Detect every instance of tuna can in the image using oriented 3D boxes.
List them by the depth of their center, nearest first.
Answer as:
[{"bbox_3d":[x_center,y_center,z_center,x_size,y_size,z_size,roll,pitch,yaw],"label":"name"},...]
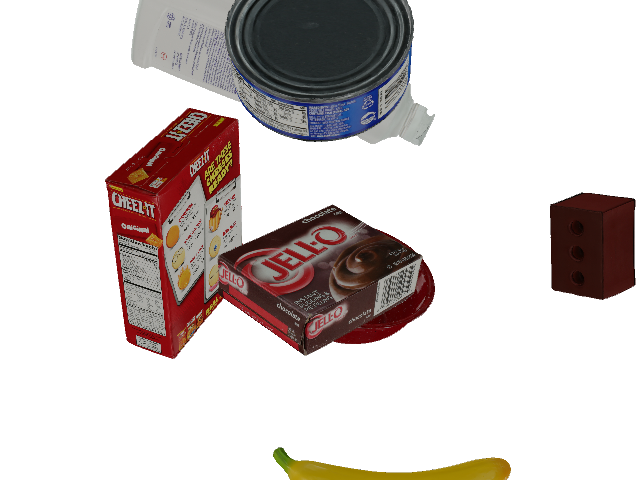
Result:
[{"bbox_3d":[0.000,-0.088,0.495,0.086,0.086,0.034,0,-32,3],"label":"tuna can"}]

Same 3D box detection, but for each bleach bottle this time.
[{"bbox_3d":[-0.028,-0.140,0.877,0.251,0.068,0.103,26,-35,1],"label":"bleach bottle"}]

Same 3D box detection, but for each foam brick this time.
[{"bbox_3d":[0.228,0.004,0.894,0.051,0.078,0.053,-20,22,-41],"label":"foam brick"}]

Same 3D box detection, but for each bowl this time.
[{"bbox_3d":[0.026,0.050,1.034,0.162,0.055,0.162,8,35,-6],"label":"bowl"}]

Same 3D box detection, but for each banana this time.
[{"bbox_3d":[0.061,0.193,0.852,0.197,0.037,0.069,6,38,-6],"label":"banana"}]

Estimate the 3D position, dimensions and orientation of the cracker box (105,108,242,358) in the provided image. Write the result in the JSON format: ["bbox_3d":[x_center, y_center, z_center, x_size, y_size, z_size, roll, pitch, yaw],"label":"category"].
[{"bbox_3d":[-0.151,-0.009,1.141,0.072,0.214,0.164,15,39,20],"label":"cracker box"}]

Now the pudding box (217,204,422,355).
[{"bbox_3d":[-0.001,0.024,0.731,0.113,0.039,0.090,-23,42,-39],"label":"pudding box"}]
